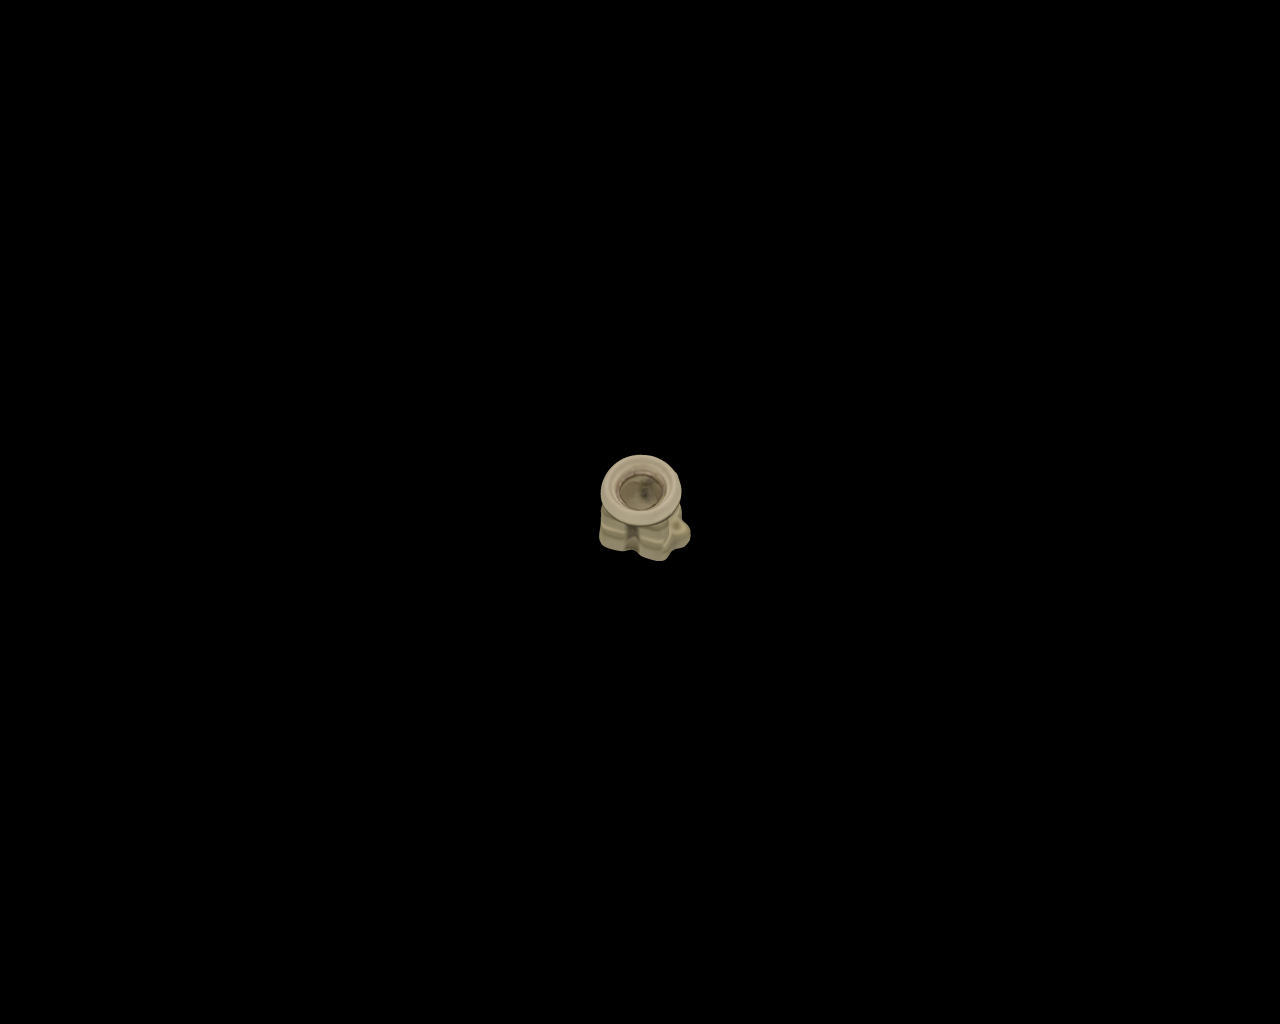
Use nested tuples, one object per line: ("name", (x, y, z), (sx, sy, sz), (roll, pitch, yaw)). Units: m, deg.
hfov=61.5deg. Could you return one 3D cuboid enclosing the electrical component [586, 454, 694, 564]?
("electrical component", (0.001, -0.003, 0.650), (0.066, 0.048, 0.055), (14, -32, 9))
